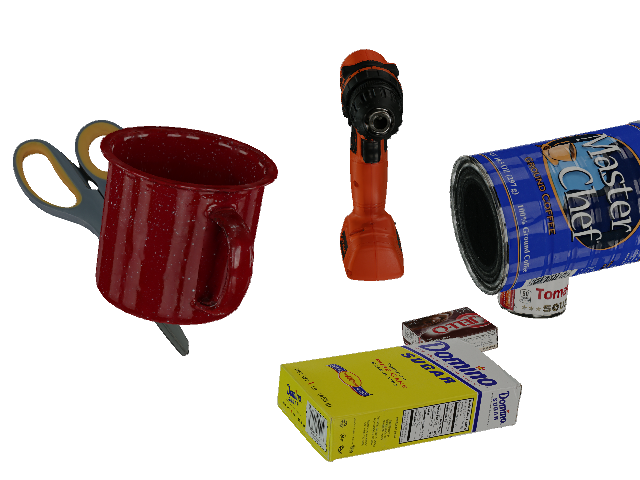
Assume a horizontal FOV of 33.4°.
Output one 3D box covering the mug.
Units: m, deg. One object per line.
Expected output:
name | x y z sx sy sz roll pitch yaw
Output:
mug | -0.068 -0.003 0.560 0.093 0.081 0.117 -5 27 -36

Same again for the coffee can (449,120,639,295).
coffee can | 0.178 -0.024 0.774 0.140 0.103 0.103 -12 2 -10

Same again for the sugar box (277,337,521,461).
sugar box | 0.064 0.124 0.863 0.176 0.048 0.093 -9 25 -26

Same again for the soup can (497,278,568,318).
soup can | 0.210 0.017 1.039 0.068 0.102 0.068 1 18 -1

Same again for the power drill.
power drill | 0.046 -0.063 0.937 0.057 0.188 0.184 0 22 0

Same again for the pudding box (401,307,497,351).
pudding box | 0.187 0.137 1.544 0.113 0.039 0.090 -14 20 -18

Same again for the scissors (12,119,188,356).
scissors | -0.135 -0.014 0.761 0.202 0.096 0.016 40 -25 14
